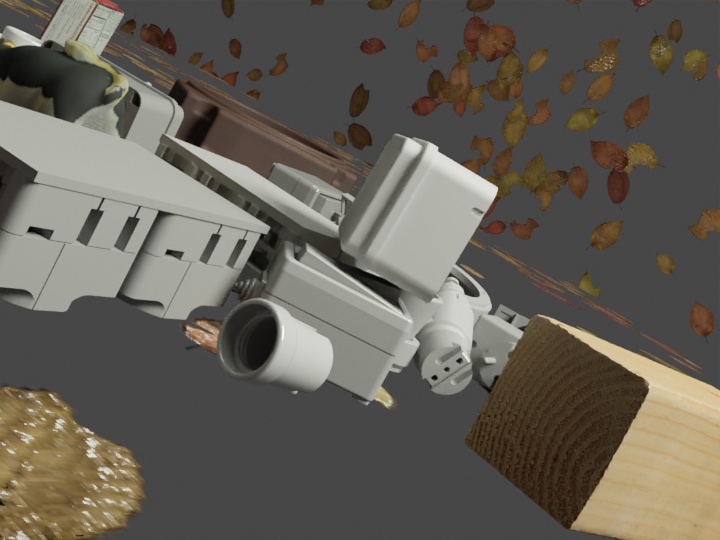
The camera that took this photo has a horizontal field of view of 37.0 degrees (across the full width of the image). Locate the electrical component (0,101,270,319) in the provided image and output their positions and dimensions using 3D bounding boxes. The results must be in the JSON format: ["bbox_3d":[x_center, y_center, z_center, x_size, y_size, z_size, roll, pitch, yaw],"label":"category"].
[{"bbox_3d":[-0.142,-0.030,0.526,0.105,0.060,0.186,32,8,23],"label":"electrical component"}]

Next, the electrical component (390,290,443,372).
[{"bbox_3d":[0.023,0.034,0.711,0.045,0.055,0.045,28,8,-4],"label":"electrical component"}]

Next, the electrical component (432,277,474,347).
[{"bbox_3d":[0.066,0.035,0.814,0.040,0.040,0.078,27,40,-13],"label":"electrical component"}]

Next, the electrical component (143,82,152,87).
[{"bbox_3d":[-0.244,-0.156,1.031,0.074,0.052,0.138,3,11,-5],"label":"electrical component"}]

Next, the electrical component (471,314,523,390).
[{"bbox_3d":[0.113,0.073,0.803,0.083,0.047,0.076,32,8,24],"label":"electrical component"}]

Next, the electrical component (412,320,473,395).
[{"bbox_3d":[0.056,0.059,0.724,0.040,0.040,0.046,27,13,-10],"label":"electrical component"}]

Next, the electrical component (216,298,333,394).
[{"bbox_3d":[-0.040,0.039,0.521,0.040,0.040,0.046,35,4,39],"label":"electrical component"}]

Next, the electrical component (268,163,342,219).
[{"bbox_3d":[-0.048,-0.052,0.993,0.061,0.061,0.096,32,8,23],"label":"electrical component"}]

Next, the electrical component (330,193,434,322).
[{"bbox_3d":[0.000,0.000,0.792,0.063,0.078,0.121,-7,24,-24],"label":"electrical component"}]

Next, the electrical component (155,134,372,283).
[{"bbox_3d":[-0.074,-0.024,0.726,0.150,0.061,0.089,34,9,35],"label":"electrical component"}]

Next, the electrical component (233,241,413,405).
[{"bbox_3d":[-0.023,0.022,0.605,0.096,0.061,0.061,27,7,-8],"label":"electrical component"}]

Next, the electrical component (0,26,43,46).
[{"bbox_3d":[-0.292,-0.169,0.907,0.108,0.060,0.108,28,8,-4],"label":"electrical component"}]

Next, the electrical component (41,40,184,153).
[{"bbox_3d":[-0.202,-0.118,0.829,0.113,0.078,0.057,32,11,23],"label":"electrical component"}]

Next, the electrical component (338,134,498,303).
[{"bbox_3d":[0.030,-0.034,0.629,0.057,0.078,0.113,30,6,-6],"label":"electrical component"}]

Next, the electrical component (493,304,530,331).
[{"bbox_3d":[0.158,0.069,1.007,0.081,0.042,0.064,30,6,11],"label":"electrical component"}]
